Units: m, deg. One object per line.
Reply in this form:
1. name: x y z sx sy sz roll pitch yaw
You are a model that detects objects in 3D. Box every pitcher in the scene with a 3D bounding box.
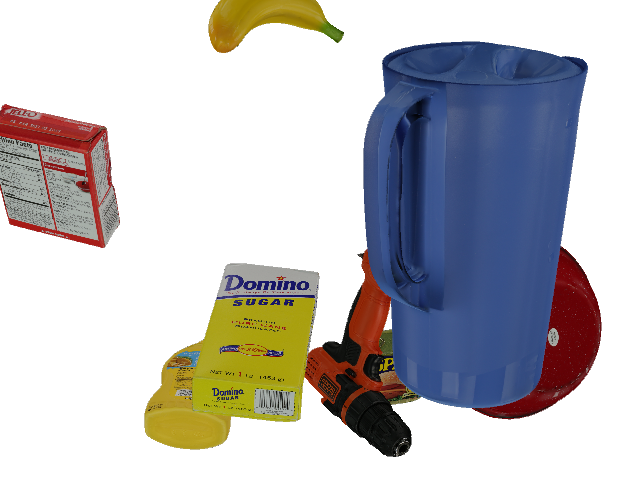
1. pitcher: 0.099 -0.009 0.734 0.149 0.243 0.145 -1 21 -1

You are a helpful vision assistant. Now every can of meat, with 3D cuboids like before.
1. can of meat: 0.089 0.168 1.404 0.102 0.084 0.057 -4 25 -19

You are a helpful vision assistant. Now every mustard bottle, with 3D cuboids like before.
1. mustard bottle: -0.145 0.172 1.278 0.096 0.058 0.191 3 25 3

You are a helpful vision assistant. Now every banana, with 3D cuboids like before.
1. banana: -0.049 -0.206 0.973 0.070 0.037 0.197 41 32 19

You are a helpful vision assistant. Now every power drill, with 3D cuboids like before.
1. power drill: 0.065 0.117 1.157 0.057 0.188 0.185 13 17 -40

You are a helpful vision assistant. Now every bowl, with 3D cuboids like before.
1. bowl: 0.178 0.076 0.894 0.161 0.162 0.055 0 5 -21

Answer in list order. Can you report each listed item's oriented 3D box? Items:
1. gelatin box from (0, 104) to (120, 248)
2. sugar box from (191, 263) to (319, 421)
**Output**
1. gelatin box: -0.175 -0.042 0.705 0.073 0.089 0.030 13 45 12
2. sugar box: -0.055 0.086 0.958 0.093 0.048 0.176 6 35 1
